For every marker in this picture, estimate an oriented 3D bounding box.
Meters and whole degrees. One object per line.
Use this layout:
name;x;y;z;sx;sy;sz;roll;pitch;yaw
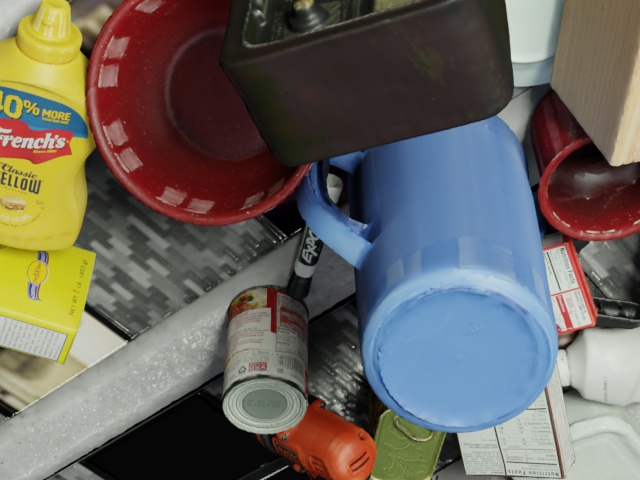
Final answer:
marker;-0.005;0.001;0.825;0.020;0.020;0.121;10;130;-9

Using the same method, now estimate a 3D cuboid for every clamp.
clamp;0.174;0.049;0.851;0.172;0.039;0.120;-26;113;23

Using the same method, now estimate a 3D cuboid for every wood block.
wood block;0.204;-0.155;0.608;0.090;0.091;0.206;-12;136;-11

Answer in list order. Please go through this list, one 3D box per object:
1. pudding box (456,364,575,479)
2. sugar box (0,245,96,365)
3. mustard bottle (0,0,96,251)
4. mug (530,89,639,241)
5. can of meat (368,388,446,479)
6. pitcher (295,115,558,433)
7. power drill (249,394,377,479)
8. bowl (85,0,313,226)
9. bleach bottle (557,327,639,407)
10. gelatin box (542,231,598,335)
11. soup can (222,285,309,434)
pudding box;0.157;0.142;0.891;0.090;0.039;0.113;-5;108;30
sugar box;-0.264;0.025;0.798;0.176;0.093;0.048;20;126;-17
mustard bottle;-0.196;-0.081;0.730;0.096;0.058;0.192;16;128;-9
mug;0.201;-0.057;0.734;0.117;0.081;0.093;14;129;-12
can of meat;0.072;0.144;0.906;0.057;0.084;0.102;6;131;-4
pitcher;0.070;0.007;0.678;0.149;0.242;0.145;-17;114;11
power drill;0.003;0.209;0.903;0.057;0.185;0.187;-38;118;-22
bowl;-0.068;-0.093;0.696;0.162;0.055;0.162;3;103;14
bleach bottle;0.309;0.086;0.871;0.251;0.068;0.102;-8;129;10
gelatin box;0.156;0.039;0.808;0.089;0.030;0.073;-17;110;18
soup can;-0.042;0.095;0.851;0.068;0.102;0.068;0;131;-1
